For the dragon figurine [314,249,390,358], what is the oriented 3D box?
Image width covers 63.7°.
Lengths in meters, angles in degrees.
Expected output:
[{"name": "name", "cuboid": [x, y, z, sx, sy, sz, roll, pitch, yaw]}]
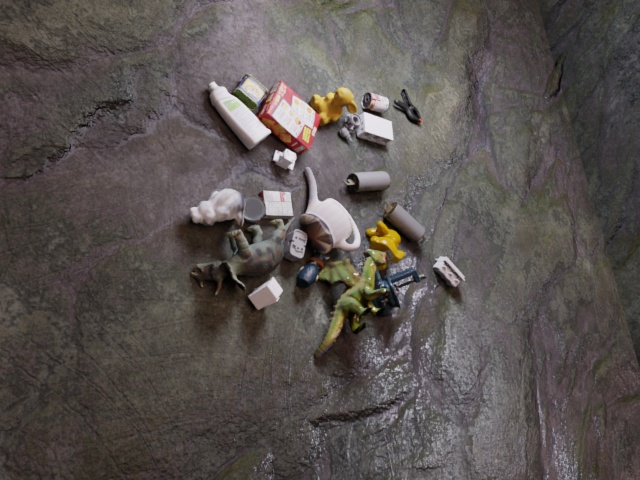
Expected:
[{"name": "dragon figurine", "cuboid": [0.081, 0.181, 1.736, 0.413, 0.120, 0.246, -37, 63, -10]}]

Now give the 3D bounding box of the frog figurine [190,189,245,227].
[{"name": "frog figurine", "cuboid": [-0.314, -0.101, 1.571, 0.159, 0.120, 0.140, 8, 36, -25]}]

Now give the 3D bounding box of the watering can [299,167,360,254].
[{"name": "watering can", "cuboid": [0.005, -0.091, 1.802, 0.348, 0.102, 0.228, 52, 40, 4]}]
